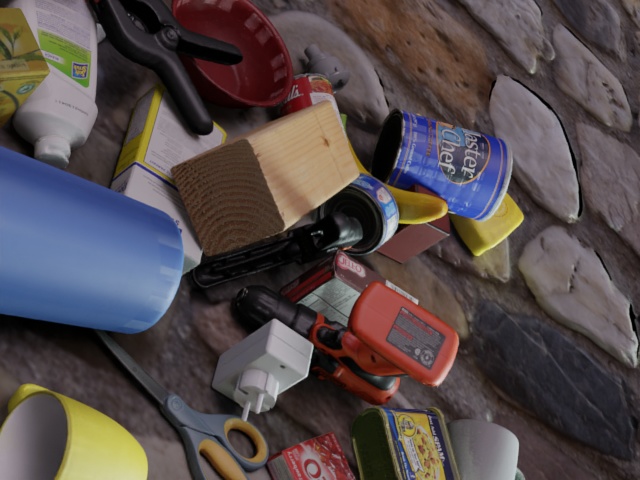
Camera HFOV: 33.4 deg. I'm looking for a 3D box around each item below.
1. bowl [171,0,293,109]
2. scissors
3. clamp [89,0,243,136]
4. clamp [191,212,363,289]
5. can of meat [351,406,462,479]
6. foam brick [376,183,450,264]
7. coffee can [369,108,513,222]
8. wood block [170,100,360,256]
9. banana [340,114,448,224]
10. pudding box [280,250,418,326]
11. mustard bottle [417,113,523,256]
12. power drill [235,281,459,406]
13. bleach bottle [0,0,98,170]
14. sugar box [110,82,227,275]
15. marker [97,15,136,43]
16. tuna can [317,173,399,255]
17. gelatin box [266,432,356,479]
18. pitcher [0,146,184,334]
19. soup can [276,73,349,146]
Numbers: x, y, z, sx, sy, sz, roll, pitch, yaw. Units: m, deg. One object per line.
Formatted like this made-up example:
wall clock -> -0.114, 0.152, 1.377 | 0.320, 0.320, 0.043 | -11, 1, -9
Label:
bowl -> -0.107, -0.199, 1.153 | 0.161, 0.055, 0.162 | 27, 45, -31
scissors -> -0.111, 0.142, 0.922 | 0.202, 0.016, 0.096 | 57, 36, 3
clamp -> -0.146, -0.193, 1.035 | 0.171, 0.039, 0.120 | 47, 38, -21
clamp -> -0.007, 0.001, 1.045 | 0.209, 0.165, 0.036 | -13, 84, -60
can of meat -> 0.083, 0.213, 1.040 | 0.083, 0.058, 0.102 | 11, 54, -39
foam brick -> 0.102, -0.018, 1.220 | 0.051, 0.078, 0.053 | 26, 48, -33
coffee can -> 0.141, -0.088, 1.258 | 0.140, 0.103, 0.103 | 14, 50, -14
wood block -> -0.046, -0.065, 1.038 | 0.091, 0.090, 0.205 | 68, 26, -8
banana -> 0.060, -0.065, 1.191 | 0.037, 0.070, 0.198 | -3, 37, -45
pudding box -> 0.028, 0.067, 1.066 | 0.113, 0.090, 0.039 | 34, 43, -25
mustard bottle -> 0.174, -0.080, 1.358 | 0.096, 0.058, 0.191 | -37, 90, -41
power drill -> 0.025, 0.087, 0.974 | 0.184, 0.188, 0.057 | 32, 69, -15
bleach bottle -> -0.254, -0.178, 0.978 | 0.102, 0.068, 0.251 | 17, 53, -38
sugar box -> -0.146, -0.058, 1.013 | 0.093, 0.048, 0.176 | 35, 44, -28
marker -> -0.205, -0.230, 1.104 | 0.020, 0.020, 0.121 | 48, 38, -8
tuna can -> 0.040, -0.027, 1.154 | 0.086, 0.086, 0.033 | 53, 39, -1
gelatin box -> 0.000, 0.226, 0.964 | 0.073, 0.030, 0.089 | -10, 69, -49
pitcher -> -0.234, -0.007, 0.828 | 0.242, 0.145, 0.149 | 19, 62, -42
soup can -> -0.008, -0.125, 1.192 | 0.068, 0.069, 0.102 | 10, 56, -42
